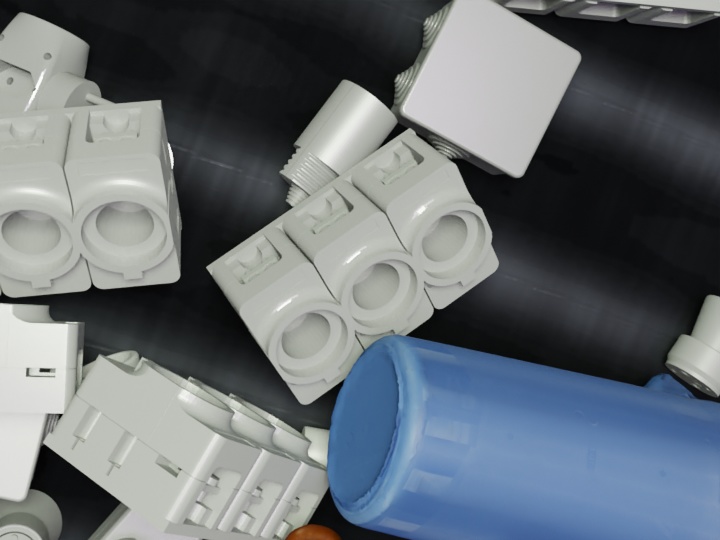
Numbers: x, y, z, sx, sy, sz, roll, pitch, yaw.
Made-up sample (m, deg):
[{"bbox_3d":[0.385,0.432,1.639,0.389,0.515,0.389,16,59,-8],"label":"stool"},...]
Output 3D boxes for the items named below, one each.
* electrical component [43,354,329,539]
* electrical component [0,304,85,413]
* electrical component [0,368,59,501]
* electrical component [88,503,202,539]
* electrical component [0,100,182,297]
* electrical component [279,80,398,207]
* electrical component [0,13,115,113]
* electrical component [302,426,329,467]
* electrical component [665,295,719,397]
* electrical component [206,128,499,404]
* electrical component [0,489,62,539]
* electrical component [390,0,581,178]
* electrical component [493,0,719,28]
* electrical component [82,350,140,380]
[{"bbox_3d":[-0.085,0.101,0.597,0.089,0.150,0.061,28,85,27],"label":"electrical component"},{"bbox_3d":[-0.197,0.046,0.580,0.089,0.050,0.055,2,88,-9],"label":"electrical component"},{"bbox_3d":[-0.225,0.079,0.626,0.100,0.048,0.099,14,86,-9],"label":"electrical component"},{"bbox_3d":[-0.138,0.177,0.638,0.047,0.076,0.083,43,85,-11],"label":"electrical component"},{"bbox_3d":[-0.179,-0.034,0.595,0.150,0.061,0.089,-5,131,-4],"label":"electrical component"},{"bbox_3d":[-0.018,-0.072,0.664,0.043,0.043,0.081,38,86,-11],"label":"electrical component"},{"bbox_3d":[-0.178,-0.098,0.622,0.079,0.043,0.077,23,88,16],"label":"electrical component"},{"bbox_3d":[-0.010,0.121,0.680,0.065,0.044,0.044,11,91,-7],"label":"electrical component"},{"bbox_3d":[0.238,0.051,0.723,0.045,0.045,0.055,36,86,-11],"label":"electrical component"},{"bbox_3d":[0.000,0.000,0.645,0.150,0.061,0.089,-35,128,-7],"label":"electrical component"},{"bbox_3d":[-0.200,0.158,0.630,0.044,0.065,0.044,-1,93,-11],"label":"electrical component"},{"bbox_3d":[0.076,-0.115,0.678,0.100,0.048,0.099,27,88,-12],"label":"electrical component"},{"bbox_3d":[0.156,-0.208,0.682,0.150,0.062,0.089,2,93,-12],"label":"electrical component"},{"bbox_3d":[-0.144,0.087,0.650,0.044,0.044,0.065,-21,102,-10],"label":"electrical component"}]
